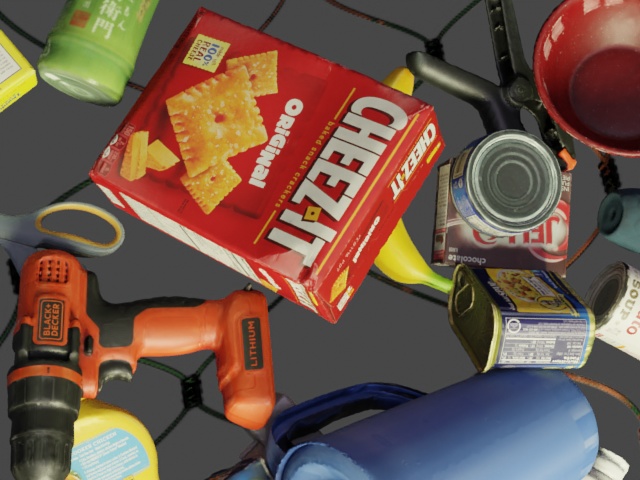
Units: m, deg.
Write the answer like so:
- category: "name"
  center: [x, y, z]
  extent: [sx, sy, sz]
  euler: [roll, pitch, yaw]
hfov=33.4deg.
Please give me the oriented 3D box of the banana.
- category: "banana"
  center: [0.057, -0.047, 0.875]
  extent: [0.069, 0.037, 0.198]
  euler: [-5, 77, -14]

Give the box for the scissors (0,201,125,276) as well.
- category: "scissors"
  center: [-0.253, 0.006, 0.817]
  extent: [0.201, 0.016, 0.096]
  euler: [3, 83, -12]

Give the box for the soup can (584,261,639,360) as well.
- category: "soup can"
  center: [0.281, 0.069, 0.900]
  extent: [0.102, 0.068, 0.068]
  euler: [27, 79, -8]

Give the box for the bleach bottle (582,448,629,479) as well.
- category: "bleach bottle"
  center: [0.183, 0.286, 0.859]
  extent: [0.102, 0.068, 0.250]
  euler: [36, 76, -7]

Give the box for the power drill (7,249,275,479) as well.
- category: "power drill"
  center: [-0.129, 0.095, 0.772]
  extent: [0.187, 0.057, 0.184]
  euler: [6, 58, -18]

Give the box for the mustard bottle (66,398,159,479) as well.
- category: "mustard bottle"
  center: [-0.164, 0.182, 0.795]
  extent: [0.096, 0.058, 0.191]
  euler: [-24, 89, -16]

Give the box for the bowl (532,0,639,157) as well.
- category: "bowl"
  center: [0.256, -0.135, 0.889]
  extent: [0.162, 0.055, 0.162]
  euler: [-2, 72, 5]

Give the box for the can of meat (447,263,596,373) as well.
- category: "can of meat"
  center: [0.156, 0.060, 0.839]
  extent: [0.083, 0.102, 0.057]
  euler: [2, 114, -13]

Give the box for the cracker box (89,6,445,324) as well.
- category: "cracker box"
  center: [-0.041, -0.062, 0.795]
  extent: [0.214, 0.072, 0.164]
  euler: [27, 77, 24]

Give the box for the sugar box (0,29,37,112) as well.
- category: "sugar box"
  center: [-0.308, -0.164, 0.809]
  extent: [0.093, 0.048, 0.176]
  euler: [-40, 90, -14]

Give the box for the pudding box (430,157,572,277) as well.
- category: "pudding box"
  center: [0.152, -0.017, 0.896]
  extent: [0.113, 0.039, 0.090]
  euler: [6, 83, -11]

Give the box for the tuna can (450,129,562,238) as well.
- category: "tuna can"
  center: [0.151, -0.046, 0.860]
  extent: [0.086, 0.034, 0.086]
  euler: [2, 84, -14]

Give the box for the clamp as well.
- category: "clamp"
  center: [0.164, -0.134, 0.912]
  extent: [0.171, 0.039, 0.120]
  euler: [44, 76, -13]

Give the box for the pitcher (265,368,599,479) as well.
- category: "pitcher"
  center: [0.087, 0.166, 0.788]
  extent: [0.242, 0.145, 0.149]
  euler: [-17, 88, -40]
